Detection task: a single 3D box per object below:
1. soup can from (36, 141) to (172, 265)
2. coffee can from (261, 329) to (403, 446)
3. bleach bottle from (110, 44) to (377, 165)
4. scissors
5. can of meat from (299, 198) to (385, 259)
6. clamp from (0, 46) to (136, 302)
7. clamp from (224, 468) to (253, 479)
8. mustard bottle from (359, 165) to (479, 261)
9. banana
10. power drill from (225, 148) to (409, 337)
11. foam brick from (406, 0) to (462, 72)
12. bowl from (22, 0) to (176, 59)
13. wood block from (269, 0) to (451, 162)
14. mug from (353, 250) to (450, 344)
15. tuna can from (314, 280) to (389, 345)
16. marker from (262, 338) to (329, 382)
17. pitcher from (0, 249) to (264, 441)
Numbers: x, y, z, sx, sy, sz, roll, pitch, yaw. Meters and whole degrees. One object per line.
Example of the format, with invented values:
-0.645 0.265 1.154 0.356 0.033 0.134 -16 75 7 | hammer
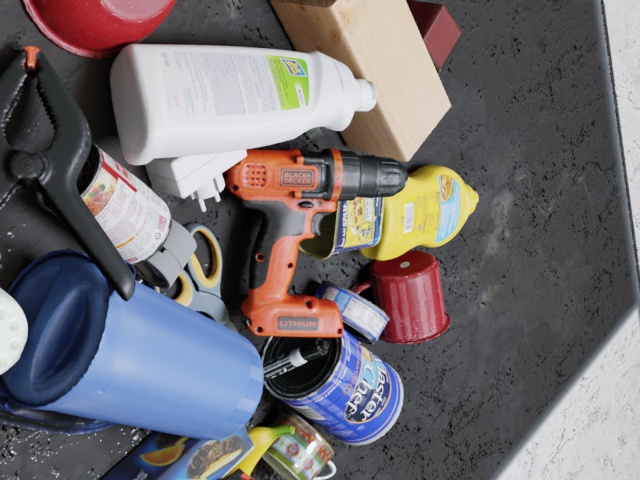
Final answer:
-0.182 -0.030 0.914 0.102 0.069 0.068 44 72 -47 | soup can
0.015 0.153 1.165 0.140 0.103 0.102 43 72 -46 | coffee can
-0.057 -0.123 0.958 0.250 0.068 0.102 -4 74 -32 | bleach bottle
-0.116 0.079 1.063 0.096 0.016 0.202 -35 127 -36 | scissors
0.024 -0.036 1.142 0.083 0.058 0.102 -10 111 -46 | can of meat
-0.217 -0.047 0.830 0.164 0.036 0.210 9 73 -14 | clamp
-0.120 0.283 1.031 0.171 0.039 0.120 -49 174 -30 | clamp
0.122 -0.038 1.244 0.191 0.058 0.096 -12 107 -44 | mustard bottle
-0.086 0.275 1.133 0.037 0.070 0.198 -34 142 -66 | banana
-0.007 0.001 1.065 0.184 0.057 0.188 2 100 -12 | power drill
0.100 -0.220 1.140 0.053 0.078 0.051 43 71 -48 | foam brick
-0.165 -0.226 0.871 0.161 0.055 0.162 -19 117 -42 | bowl
0.044 -0.188 1.082 0.090 0.090 0.206 -51 134 -21 | wood block
0.089 0.066 1.236 0.117 0.093 0.081 -12 112 -5 | mug
0.031 0.080 1.170 0.086 0.086 0.033 42 74 -46 | tuna can
-0.040 0.128 1.096 0.020 0.121 0.020 38 37 -37 | marker
-0.167 0.113 0.952 0.242 0.149 0.145 31 65 -51 | pitcher
